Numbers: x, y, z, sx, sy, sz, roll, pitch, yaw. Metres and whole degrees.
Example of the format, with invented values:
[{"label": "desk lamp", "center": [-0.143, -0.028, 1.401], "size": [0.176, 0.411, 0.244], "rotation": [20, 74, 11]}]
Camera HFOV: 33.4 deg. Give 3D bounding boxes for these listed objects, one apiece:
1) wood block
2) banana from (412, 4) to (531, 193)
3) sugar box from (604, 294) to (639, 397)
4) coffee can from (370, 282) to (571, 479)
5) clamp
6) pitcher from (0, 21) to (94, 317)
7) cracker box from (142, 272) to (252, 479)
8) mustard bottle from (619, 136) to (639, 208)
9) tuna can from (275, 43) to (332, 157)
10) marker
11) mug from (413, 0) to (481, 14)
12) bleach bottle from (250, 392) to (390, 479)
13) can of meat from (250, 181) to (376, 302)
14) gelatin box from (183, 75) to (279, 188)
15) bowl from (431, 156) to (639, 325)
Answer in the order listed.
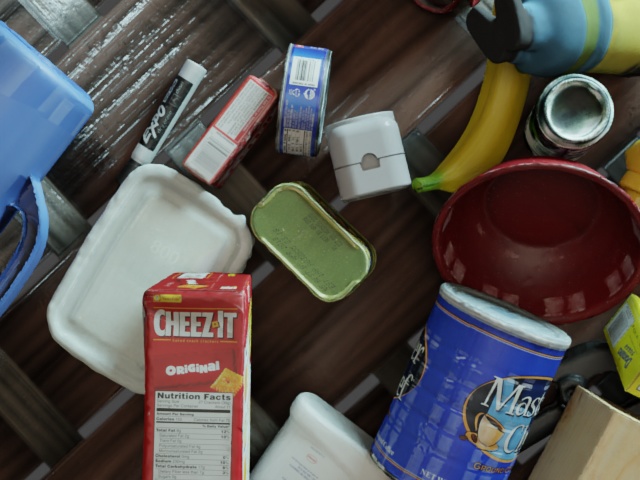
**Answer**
[{"label": "wood block", "center": [0.193, 0.226, 0.786], "size": [0.090, 0.091, 0.206], "rotation": [27, 92, -5]}, {"label": "banana", "center": [0.135, -0.115, 0.837], "size": [0.037, 0.069, 0.198], "rotation": [16, 80, 39]}, {"label": "sugar box", "center": [0.305, 0.111, 0.801], "size": [0.176, 0.093, 0.048], "rotation": [28, 114, -8]}, {"label": "coffee can", "center": [0.110, 0.116, 0.792], "size": [0.103, 0.102, 0.140], "rotation": [23, 98, 2]}, {"label": "clamp", "center": [0.192, 0.131, 0.848], "size": [0.171, 0.039, 0.120], "rotation": [6, 98, 9]}, {"label": "pitcher", "center": [-0.282, -0.041, 0.823], "size": [0.243, 0.145, 0.149], "rotation": [-50, 123, -1]}, {"label": "cracker box", "center": [-0.084, 0.133, 0.736], "size": [0.072, 0.164, 0.214], "rotation": [1, 92, -3]}, {"label": "mustard bottle", "center": [0.285, -0.096, 0.812], "size": [0.058, 0.096, 0.191], "rotation": [32, 92, 10]}, {"label": "tuna can", "center": [-0.012, -0.108, 0.830], "size": [0.034, 0.086, 0.086], "rotation": [8, 91, 1]}, {"label": "marker", "center": [-0.131, -0.091, 0.868], "size": [0.020, 0.020, 0.121], "rotation": [31, 92, 2]}, {"label": "mug", "center": [0.105, -0.232, 0.830], "size": [0.081, 0.093, 0.117], "rotation": [34, 128, 6]}, {"label": "bleach bottle", "center": [-0.049, 0.250, 0.848], "size": [0.102, 0.068, 0.251], "rotation": [37, 95, 5]}, {"label": "can of meat", "center": [-0.006, 0.001, 0.831], "size": [0.102, 0.084, 0.057], "rotation": [44, 94, 2]}, {"label": "gelatin box", "center": [-0.066, -0.084, 0.838], "size": [0.030, 0.073, 0.089], "rotation": [38, 91, 0]}, {"label": "bowl", "center": [0.168, -0.009, 0.816], "size": [0.162, 0.055, 0.162], "rotation": [7, 133, 8]}]
